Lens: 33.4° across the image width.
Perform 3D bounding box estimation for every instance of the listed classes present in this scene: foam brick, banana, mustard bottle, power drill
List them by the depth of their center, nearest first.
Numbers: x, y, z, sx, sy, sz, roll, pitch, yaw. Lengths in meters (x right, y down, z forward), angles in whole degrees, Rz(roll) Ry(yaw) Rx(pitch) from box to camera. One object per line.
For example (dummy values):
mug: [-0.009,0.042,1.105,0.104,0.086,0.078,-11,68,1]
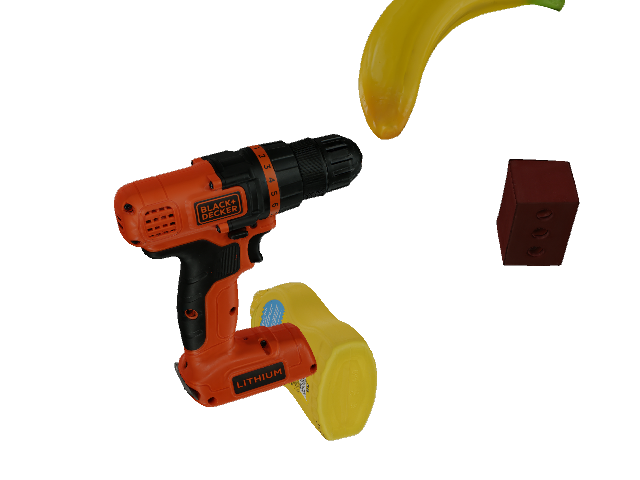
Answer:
banana: [0.072,-0.126,0.629,0.070,0.037,0.197,33,52,23]
power drill: [-0.049,0.020,0.790,0.184,0.188,0.057,-15,28,-17]
foam brick: [0.182,-0.023,0.900,0.053,0.051,0.078,1,-44,0]
mustard bottle: [-0.017,0.092,0.964,0.058,0.096,0.192,-10,27,-24]
